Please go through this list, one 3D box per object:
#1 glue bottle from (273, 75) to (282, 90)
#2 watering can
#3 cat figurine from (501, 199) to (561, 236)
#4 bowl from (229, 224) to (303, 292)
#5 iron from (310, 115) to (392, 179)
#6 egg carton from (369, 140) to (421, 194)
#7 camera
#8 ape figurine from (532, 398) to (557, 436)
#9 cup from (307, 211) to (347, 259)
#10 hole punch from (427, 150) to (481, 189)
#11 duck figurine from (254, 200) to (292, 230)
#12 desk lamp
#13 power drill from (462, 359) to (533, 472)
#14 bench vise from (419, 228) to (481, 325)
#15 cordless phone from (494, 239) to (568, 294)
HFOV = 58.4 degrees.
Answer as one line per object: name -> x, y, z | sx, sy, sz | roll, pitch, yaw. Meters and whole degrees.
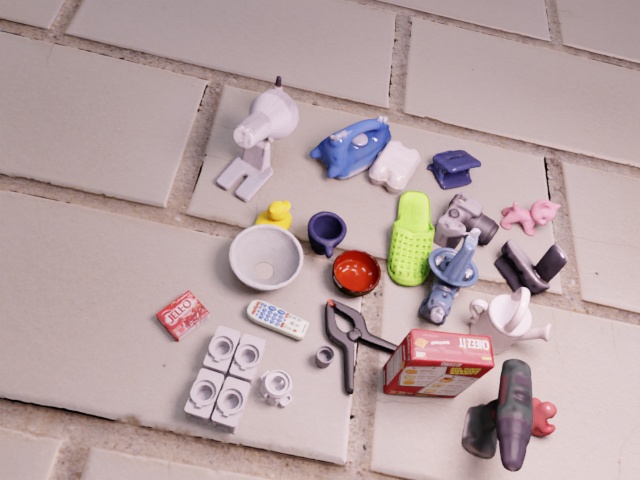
glue bottle -> -0.114, -0.360, 1.496 | 0.037, 0.173, 0.078 | -17, 63, -19
watering can -> 0.419, 0.172, 1.257 | 0.173, 0.194, 0.101 | 7, 58, -6
cat figurine -> 0.549, -0.072, 1.478 | 0.128, 0.118, 0.067 | 13, 57, -2
bowl -> -0.124, 0.052, 1.298 | 0.167, 0.075, 0.167 | 5, 58, -8
iron -> 0.106, -0.266, 1.500 | 0.259, 0.141, 0.118 | -30, 68, -25
egg carton -> 0.197, -0.196, 1.516 | 0.107, 0.069, 0.150 | 28, 58, 7
camera -> 0.373, -0.040, 1.435 | 0.136, 0.101, 0.143 | 33, 59, 10
ape figurine -> 0.465, 0.368, 1.205 | 0.076, 0.092, 0.078 | 2, 58, -9
cup -> 0.012, 0.005, 1.341 | 0.092, 0.095, 0.117 | 0, 59, -11
hole punch -> 0.360, -0.203, 1.539 | 0.109, 0.091, 0.101 | -14, 62, -19
duck figurine -> -0.109, -0.055, 1.360 | 0.105, 0.086, 0.077 | -38, 71, -28
desk lamp -> -0.151, -0.235, 1.388 | 0.118, 0.213, 0.203 | 30, 58, 8
power drill -> 0.354, 0.357, 1.121 | 0.075, 0.208, 0.230 | 20, 57, 2
bench vise -> 0.305, 0.084, 1.274 | 0.121, 0.220, 0.207 | 9, 57, -5
cordless phone -> 0.511, 0.040, 1.362 | 0.094, 0.185, 0.147 | -25, 66, -23
